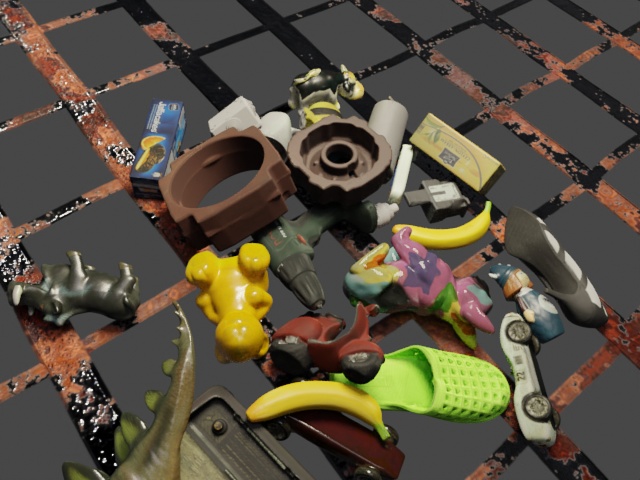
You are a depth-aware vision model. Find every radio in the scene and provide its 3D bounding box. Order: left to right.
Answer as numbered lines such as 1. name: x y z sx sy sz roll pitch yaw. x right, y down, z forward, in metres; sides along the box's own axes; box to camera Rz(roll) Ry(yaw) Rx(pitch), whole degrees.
1. radio: -0.103 0.308 0.691 0.230 0.073 0.131 40 61 18

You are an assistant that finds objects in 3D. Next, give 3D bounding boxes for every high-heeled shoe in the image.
1. high-heeled shoe: 0.420 0.041 0.950 0.145 0.086 0.249 21 42 -21

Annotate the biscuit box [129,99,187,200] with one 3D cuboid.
1. biscuit box: -0.299 -0.173 1.002 0.063 0.059 0.203 5 55 -4

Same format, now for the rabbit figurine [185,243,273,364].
1. rabbit figurine: -0.125 0.112 0.774 0.122 0.162 0.173 -6 35 -13

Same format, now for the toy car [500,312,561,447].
1. toy car: 0.313 0.206 0.812 0.056 0.073 0.202 -20 52 24

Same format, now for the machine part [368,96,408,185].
1. machine part: 0.123 -0.194 1.061 0.079 0.079 0.243 16 54 4

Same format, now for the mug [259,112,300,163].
1. mug: -0.080 -0.200 1.034 0.110 0.080 0.107 -1 47 13

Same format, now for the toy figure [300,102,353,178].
1. toy figure: 0.019 -0.191 1.045 0.089 0.082 0.180 -8 52 -25

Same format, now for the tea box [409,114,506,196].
1. tea box: 0.266 -0.164 1.038 0.170 0.098 0.068 42 105 17

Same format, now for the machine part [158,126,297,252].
1. machine part: -0.156 -0.088 0.902 0.201 0.087 0.201 -33 44 -4

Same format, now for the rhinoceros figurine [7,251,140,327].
1. rhinoceros figurine: -0.370 0.081 0.820 0.190 0.073 0.112 7 66 -5

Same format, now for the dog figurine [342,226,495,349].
1. dog figurine: 0.167 0.094 0.855 0.191 0.108 0.219 -35 69 -27

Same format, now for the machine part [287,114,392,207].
1. machine part: 0.034 -0.138 0.930 0.179 0.056 0.179 -1 56 1

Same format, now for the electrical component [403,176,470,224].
1. electrical component: 0.212 -0.072 1.006 0.119 0.047 0.075 -14 59 -16

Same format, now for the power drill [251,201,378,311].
1. power drill: -0.002 -0.003 0.910 0.207 0.085 0.232 -33 56 -20

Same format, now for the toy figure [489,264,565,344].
1. toy figure: 0.345 0.099 0.902 0.058 0.064 0.154 -32 66 6

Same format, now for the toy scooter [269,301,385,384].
1. toy scooter: 0.021 0.141 0.799 0.184 0.075 0.135 2 40 30

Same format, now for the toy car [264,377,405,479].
1. toy car: 0.019 0.269 0.747 0.202 0.053 0.089 26 37 9

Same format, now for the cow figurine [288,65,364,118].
1. cow figurine: 0.018 -0.322 1.123 0.167 0.098 0.068 -21 55 -20

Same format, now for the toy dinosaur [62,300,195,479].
1. toy dinosaur: -0.206 0.310 0.601 0.199 0.105 0.471 18 79 21
